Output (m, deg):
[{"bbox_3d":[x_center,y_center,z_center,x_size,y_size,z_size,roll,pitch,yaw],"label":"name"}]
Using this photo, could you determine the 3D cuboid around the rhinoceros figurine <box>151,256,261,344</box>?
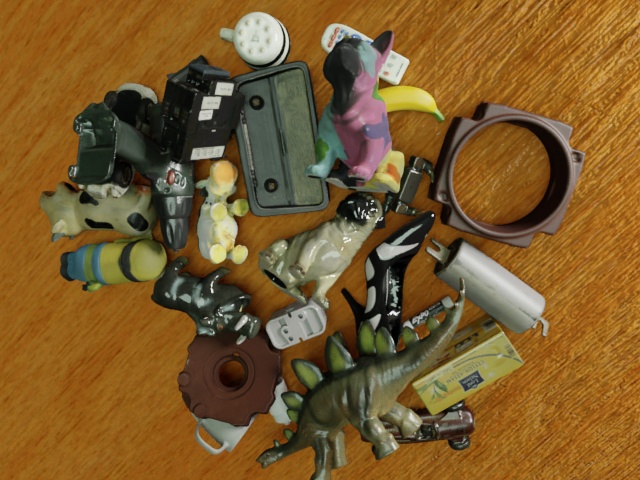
[{"bbox_3d":[-0.184,0.102,0.886,0.190,0.112,0.073,22,142,6],"label":"rhinoceros figurine"}]

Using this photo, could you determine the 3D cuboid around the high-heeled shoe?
[{"bbox_3d":[0.133,0.079,0.864,0.145,0.086,0.248,50,122,15],"label":"high-heeled shoe"}]

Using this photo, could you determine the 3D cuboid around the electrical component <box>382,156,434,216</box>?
[{"bbox_3d":[0.141,-0.083,0.854,0.045,0.078,0.102,15,97,-22],"label":"electrical component"}]

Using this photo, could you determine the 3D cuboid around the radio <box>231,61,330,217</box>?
[{"bbox_3d":[-0.063,-0.155,0.854,0.131,0.073,0.229,-8,99,5],"label":"radio"}]

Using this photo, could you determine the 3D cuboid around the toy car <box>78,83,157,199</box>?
[{"bbox_3d":[-0.317,-0.157,0.848,0.074,0.056,0.201,12,72,3],"label":"toy car"}]

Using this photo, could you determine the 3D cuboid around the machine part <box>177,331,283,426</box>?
[{"bbox_3d":[-0.149,0.225,0.906,0.179,0.056,0.179,1,70,-2],"label":"machine part"}]

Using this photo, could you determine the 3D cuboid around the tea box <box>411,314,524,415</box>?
[{"bbox_3d":[0.234,0.203,0.888,0.170,0.098,0.068,-34,96,11],"label":"tea box"}]

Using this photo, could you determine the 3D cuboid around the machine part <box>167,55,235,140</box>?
[{"bbox_3d":[-0.184,-0.222,0.870,0.084,0.039,0.138,-27,96,3],"label":"machine part"}]

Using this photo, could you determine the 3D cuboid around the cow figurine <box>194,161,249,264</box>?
[{"bbox_3d":[-0.168,-0.047,0.884,0.068,0.098,0.167,-4,100,-36],"label":"cow figurine"}]

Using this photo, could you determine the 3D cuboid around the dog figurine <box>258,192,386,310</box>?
[{"bbox_3d":[0.001,0.000,0.883,0.190,0.173,0.121,-52,136,-22],"label":"dog figurine"}]

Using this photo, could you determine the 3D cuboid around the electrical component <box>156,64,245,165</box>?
[{"bbox_3d":[-0.170,-0.181,0.773,0.058,0.115,0.134,28,112,19],"label":"electrical component"}]

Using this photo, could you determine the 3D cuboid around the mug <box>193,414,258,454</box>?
[{"bbox_3d":[-0.180,0.314,0.941,0.107,0.109,0.080,36,134,7],"label":"mug"}]

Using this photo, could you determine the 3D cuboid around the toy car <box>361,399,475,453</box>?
[{"bbox_3d":[0.170,0.329,0.941,0.202,0.053,0.089,-7,103,4],"label":"toy car"}]

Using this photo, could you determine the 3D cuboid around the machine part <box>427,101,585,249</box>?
[{"bbox_3d":[0.284,-0.099,0.833,0.201,0.087,0.201,17,100,1],"label":"machine part"}]

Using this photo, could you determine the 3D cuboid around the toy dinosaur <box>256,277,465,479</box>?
[{"bbox_3d":[0.063,0.237,0.843,0.471,0.105,0.198,-36,79,20],"label":"toy dinosaur"}]

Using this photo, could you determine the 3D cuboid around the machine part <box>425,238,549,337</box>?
[{"bbox_3d":[0.274,0.074,0.871,0.243,0.079,0.079,34,101,-2],"label":"machine part"}]

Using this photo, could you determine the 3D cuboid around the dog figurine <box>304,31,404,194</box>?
[{"bbox_3d":[0.064,-0.186,0.784,0.109,0.191,0.219,10,91,35],"label":"dog figurine"}]

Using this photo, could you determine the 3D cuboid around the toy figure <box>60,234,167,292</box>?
[{"bbox_3d":[-0.347,0.042,0.906,0.180,0.089,0.082,-3,109,3],"label":"toy figure"}]

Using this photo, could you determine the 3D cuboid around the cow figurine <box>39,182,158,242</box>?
[{"bbox_3d":[-0.369,-0.050,0.896,0.195,0.085,0.127,11,95,1],"label":"cow figurine"}]

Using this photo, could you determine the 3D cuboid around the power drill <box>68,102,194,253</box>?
[{"bbox_3d":[-0.258,-0.100,0.789,0.086,0.207,0.232,1,86,29],"label":"power drill"}]
